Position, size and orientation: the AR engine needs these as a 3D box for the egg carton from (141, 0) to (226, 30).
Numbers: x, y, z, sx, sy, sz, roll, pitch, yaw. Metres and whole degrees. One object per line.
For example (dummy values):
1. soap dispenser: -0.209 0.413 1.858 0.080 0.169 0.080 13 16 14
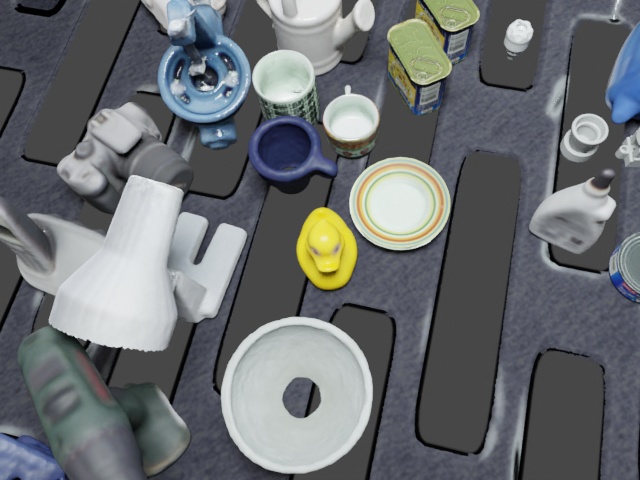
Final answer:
1. egg carton: -0.216 -0.379 0.873 0.107 0.069 0.150 -38 72 -10

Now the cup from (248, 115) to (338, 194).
1. cup: -0.028 -0.095 0.741 0.117 0.095 0.092 23 73 12

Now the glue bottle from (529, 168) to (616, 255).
1. glue bottle: 0.298 -0.038 0.655 0.078 0.173 0.037 30 75 14

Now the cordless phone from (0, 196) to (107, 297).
1. cordless phone: -0.315 0.008 0.675 0.147 0.185 0.094 14 71 10

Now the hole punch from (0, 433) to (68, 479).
1. hole punch: -0.337 0.274 0.629 0.101 0.091 0.109 23 73 12

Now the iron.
1. iron: 0.469 -0.266 0.744 0.118 0.141 0.258 19 72 11

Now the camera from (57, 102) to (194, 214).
1. camera: -0.249 -0.098 0.755 0.136 0.101 0.143 35 76 15

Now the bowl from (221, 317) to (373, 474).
1. bowl: -0.023 0.176 0.651 0.167 0.075 0.167 -1 70 4

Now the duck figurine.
1. duck figurine: 0.006 0.003 0.707 0.077 0.086 0.104 -8 69 1

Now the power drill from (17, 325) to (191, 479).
1. power drill: -0.209 0.193 0.587 0.076 0.208 0.229 -40 72 -10

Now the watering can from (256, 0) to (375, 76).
1. watering can: -0.012 -0.319 0.770 0.172 0.194 0.101 3 70 5

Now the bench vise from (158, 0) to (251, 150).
1. bench vise: -0.167 -0.248 0.741 0.121 0.220 0.207 -25 70 -5

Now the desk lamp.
1. desk lamp: -0.184 0.032 0.642 0.117 0.214 0.203 16 72 10
